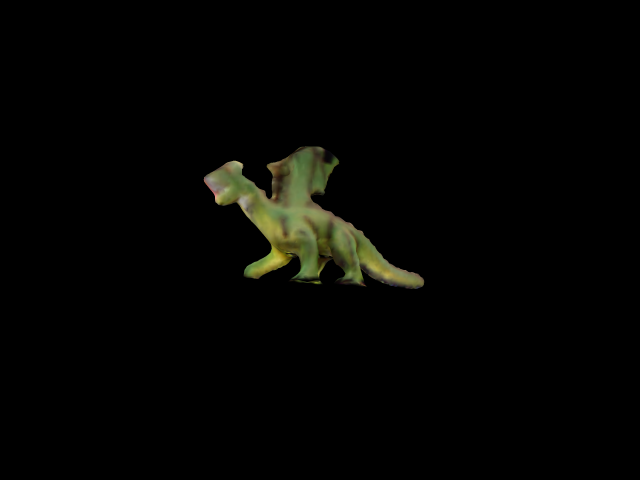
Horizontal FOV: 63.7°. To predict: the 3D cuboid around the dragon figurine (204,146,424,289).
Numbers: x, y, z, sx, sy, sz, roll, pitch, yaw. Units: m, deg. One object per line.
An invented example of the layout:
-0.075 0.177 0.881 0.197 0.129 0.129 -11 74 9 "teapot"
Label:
0.003 -0.043 0.850 0.410 0.245 0.121 6 -13 -30 "dragon figurine"
